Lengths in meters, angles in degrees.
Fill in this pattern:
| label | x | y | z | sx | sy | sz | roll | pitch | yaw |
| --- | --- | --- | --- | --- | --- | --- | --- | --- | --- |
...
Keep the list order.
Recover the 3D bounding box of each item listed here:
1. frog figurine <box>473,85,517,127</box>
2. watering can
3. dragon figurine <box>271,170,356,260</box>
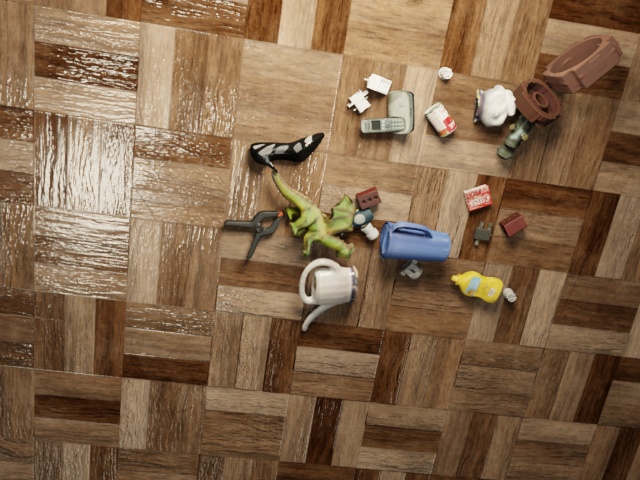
| label | x | y | z | sx | sy | sz | roll | pitch | yaw |
| --- | --- | --- | --- | --- | --- | --- | --- | --- | --- |
| frog figurine | 0.613 | -0.455 | 1.752 | 0.159 | 0.138 | 0.122 | 3 | -2 | 8 |
| watering can | 0.031 | 0.205 | 1.927 | 0.224 | 0.339 | 0.106 | -2 | 35 | -9 |
| dragon figurine | 0.006 | -0.091 | 1.817 | 0.242 | 0.405 | 0.124 | -20 | 19 | 5 |
